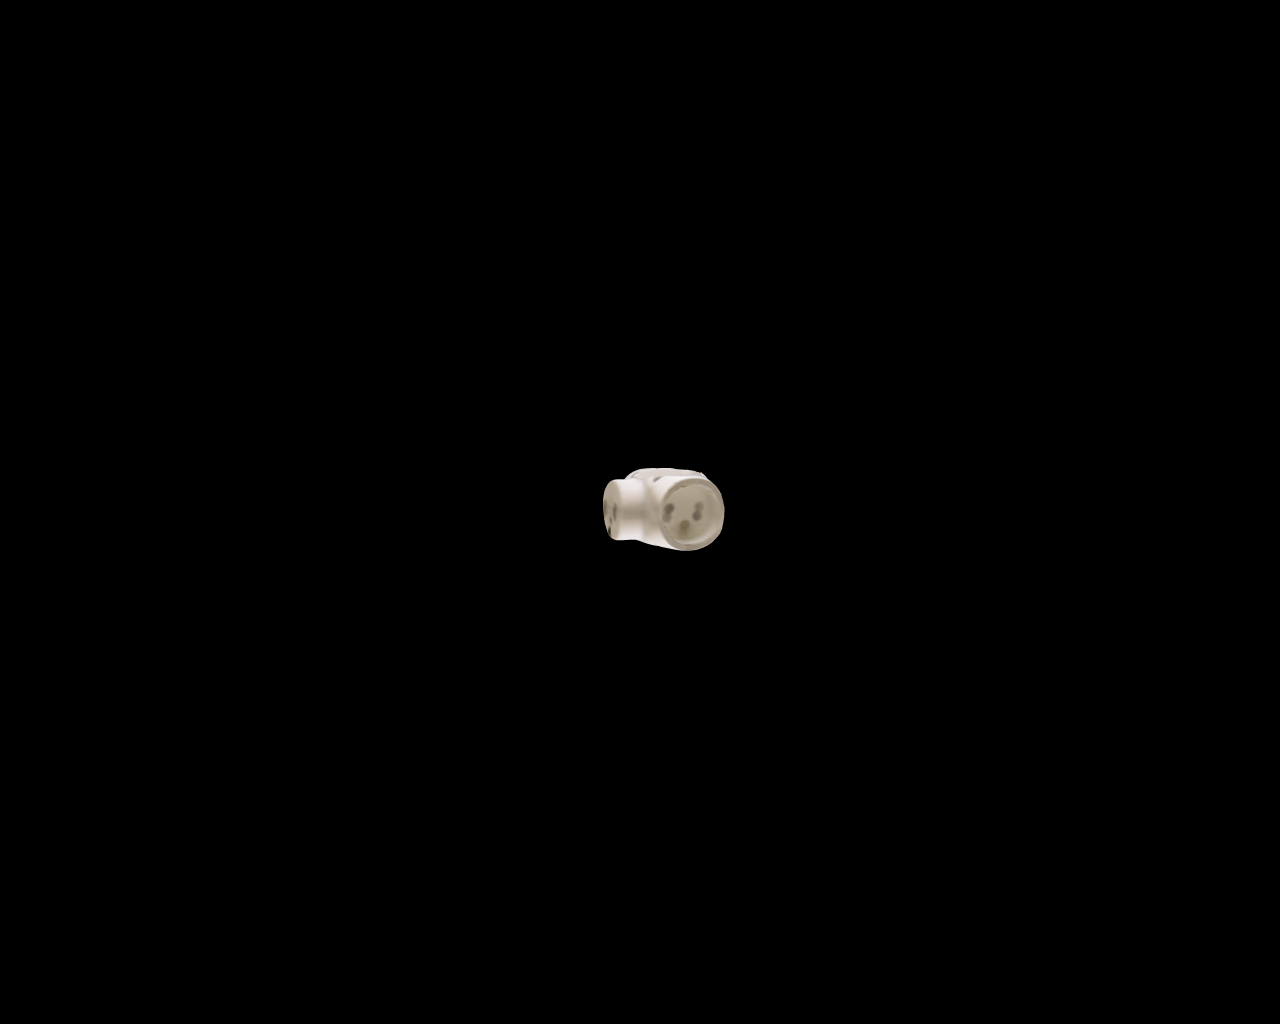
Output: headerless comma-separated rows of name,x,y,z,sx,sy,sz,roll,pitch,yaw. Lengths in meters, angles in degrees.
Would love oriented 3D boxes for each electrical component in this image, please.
electrical component,0.001,-0.003,0.650,0.079,0.044,0.077,-3,8,-19
